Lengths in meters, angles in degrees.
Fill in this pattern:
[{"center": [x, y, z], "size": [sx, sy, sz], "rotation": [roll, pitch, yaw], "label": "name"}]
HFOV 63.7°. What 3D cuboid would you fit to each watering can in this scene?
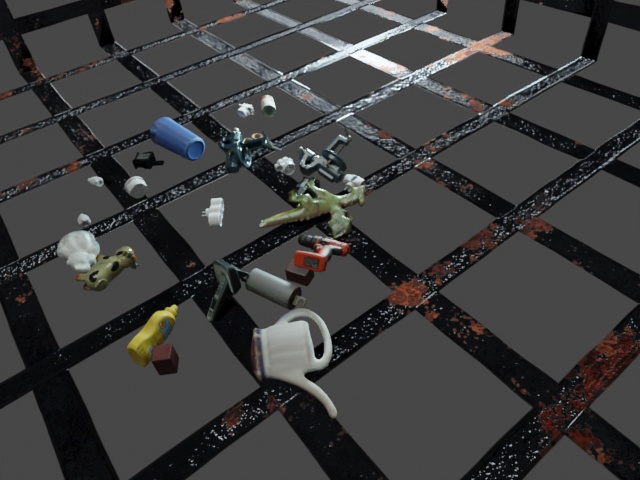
[{"center": [-0.073, 0.329, 1.387], "size": [0.224, 0.101, 0.356], "rotation": [-10, 43, -2], "label": "watering can"}]

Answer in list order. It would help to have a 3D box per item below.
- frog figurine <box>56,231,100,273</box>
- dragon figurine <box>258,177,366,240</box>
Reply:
[{"center": [-0.835, 0.044, 1.776], "size": [0.137, 0.120, 0.162], "rotation": [4, 28, -17], "label": "frog figurine"}, {"center": [0.006, -0.093, 1.840], "size": [0.245, 0.119, 0.416], "rotation": [36, 58, 27], "label": "dragon figurine"}]
